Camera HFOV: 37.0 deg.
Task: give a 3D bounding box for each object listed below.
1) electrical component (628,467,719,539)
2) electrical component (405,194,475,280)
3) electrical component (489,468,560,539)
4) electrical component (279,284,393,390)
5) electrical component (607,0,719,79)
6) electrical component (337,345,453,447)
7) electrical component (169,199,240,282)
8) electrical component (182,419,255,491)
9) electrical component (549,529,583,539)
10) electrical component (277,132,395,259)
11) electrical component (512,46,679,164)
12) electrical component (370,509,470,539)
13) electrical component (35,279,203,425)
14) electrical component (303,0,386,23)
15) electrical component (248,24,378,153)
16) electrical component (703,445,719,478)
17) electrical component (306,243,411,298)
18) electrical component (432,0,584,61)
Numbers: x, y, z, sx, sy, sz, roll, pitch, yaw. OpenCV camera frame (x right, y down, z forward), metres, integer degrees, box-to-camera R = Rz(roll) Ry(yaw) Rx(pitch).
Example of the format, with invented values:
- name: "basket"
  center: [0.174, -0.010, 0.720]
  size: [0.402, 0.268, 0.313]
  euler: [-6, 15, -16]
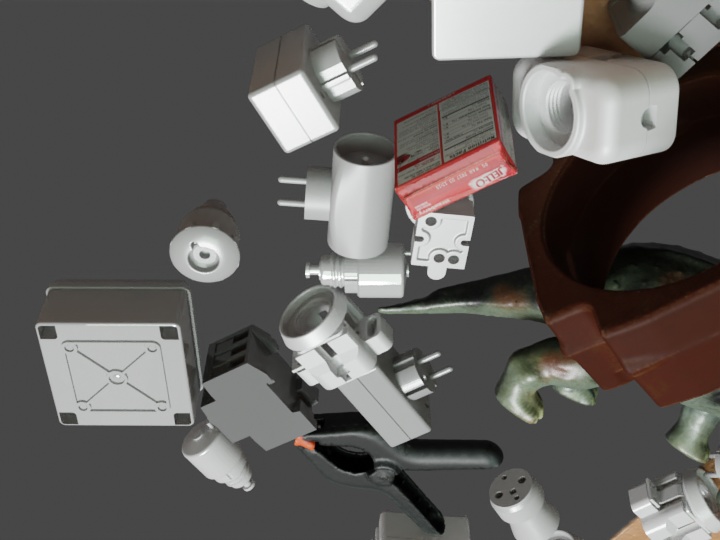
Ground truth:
- name: "electrical component"
  center: [0.277, 0.204, 0.923]
  size: [0.057, 0.058, 0.078]
  euler: [-33, 120, 27]
- name: "electrical component"
  center: [0.056, -0.036, 0.740]
  size: [0.048, 0.055, 0.066]
  euler: [5, 128, -3]
- name: "electrical component"
  center: [0.142, 0.205, 0.934]
  size: [0.045, 0.045, 0.055]
  euler: [-24, 123, 18]
- name: "electrical component"
  center: [-0.024, 0.048, 0.807]
  size: [0.078, 0.058, 0.057]
  euler: [-27, 126, 21]
- name: "electrical component"
  center: [0.196, -0.169, 0.638]
  size: [0.056, 0.050, 0.089]
  euler: [32, 122, -22]
- name: "electrical component"
  center: [0.035, 0.085, 0.841]
  size: [0.076, 0.047, 0.083]
  euler: [-26, 123, 20]
- name: "electrical component"
  center: [-0.105, -0.025, 0.748]
  size: [0.048, 0.062, 0.048]
  euler: [1, 128, 1]
- name: "electrical component"
  center: [-0.116, 0.159, 0.906]
  size: [0.040, 0.040, 0.078]
  euler: [-25, 124, 19]
- name: "electrical component"
  center: [0.188, 0.268, 0.983]
  size: [0.066, 0.048, 0.055]
  euler: [-23, 132, 18]
- name: "electrical component"
  center: [-0.017, -0.052, 0.737]
  size: [0.079, 0.044, 0.077]
  euler: [4, 128, -2]
- name: "electrical component"
  center: [0.137, -0.101, 0.652]
  size: [0.059, 0.095, 0.053]
  euler: [-14, 115, -26]
- name: "electrical component"
  center: [0.049, 0.261, 0.969]
  size: [0.096, 0.061, 0.061]
  euler: [5, 128, -3]
- name: "electrical component"
  center: [-0.181, 0.064, 0.823]
  size: [0.109, 0.056, 0.108]
  euler: [0, 128, 1]
- name: "electrical component"
  center: [-0.019, -0.192, 0.621]
  size: [0.095, 0.053, 0.059]
  euler: [37, 120, -24]
- name: "electrical component"
  center: [-0.023, -0.121, 0.669]
  size: [0.077, 0.065, 0.047]
  euler: [-23, 124, 18]
- name: "electrical component"
  center: [0.320, 0.160, 0.888]
  size: [0.047, 0.065, 0.077]
  euler: [42, 146, -27]
- name: "electrical component"
  center: [0.000, 0.000, 0.780]
  size: [0.078, 0.040, 0.040]
  euler: [0, 128, 1]
- name: "electrical component"
  center: [0.086, -0.175, 0.636]
  size: [0.100, 0.048, 0.099]
  euler: [-1, 128, 2]
